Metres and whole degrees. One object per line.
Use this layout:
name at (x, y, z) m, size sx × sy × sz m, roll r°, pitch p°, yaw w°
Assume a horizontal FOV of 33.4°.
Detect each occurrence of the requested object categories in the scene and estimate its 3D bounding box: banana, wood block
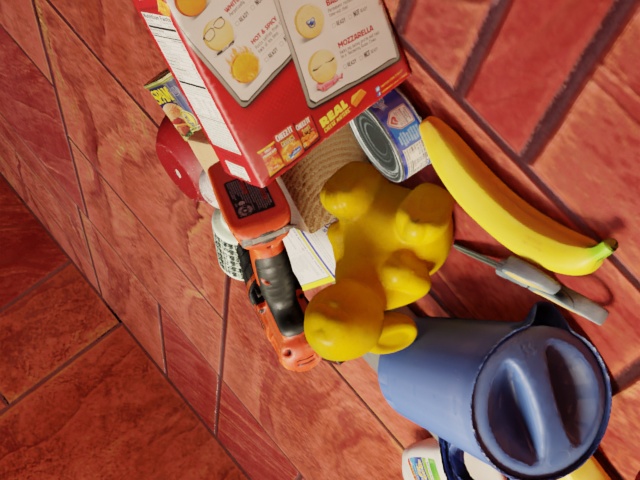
banana at (0.149, -0.026, 0.821) m, size 0.198 × 0.037 × 0.070 m, roll 38°, pitch 141°, yaw 34°
wood block at (-0.042, -0.081, 1.089) m, size 0.206 × 0.090 × 0.091 m, roll 19°, pitch 142°, yaw 60°

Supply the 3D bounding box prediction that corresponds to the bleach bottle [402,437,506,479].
bleach bottle at (0.156, 0.299, 1.345) m, size 0.251 × 0.068 × 0.102 m, roll 126°, pitch 121°, yaw -73°

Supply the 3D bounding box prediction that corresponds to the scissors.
scissors at (0.150, 0.020, 0.879) m, size 0.096 × 0.016 × 0.202 m, roll 30°, pitch 180°, yaw -40°

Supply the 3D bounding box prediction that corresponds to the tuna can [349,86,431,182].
tuna can at (0.057, -0.092, 0.899) m, size 0.086 × 0.033 × 0.086 m, roll 53°, pitch 168°, yaw 16°

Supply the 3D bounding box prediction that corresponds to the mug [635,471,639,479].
mug at (0.286, 0.211, 0.858) m, size 0.081 × 0.093 × 0.117 m, roll 81°, pitch 177°, yaw -64°

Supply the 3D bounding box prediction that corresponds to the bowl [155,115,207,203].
bowl at (-0.167, -0.104, 1.403) m, size 0.162 × 0.055 × 0.162 m, roll 45°, pitch 161°, yaw 20°

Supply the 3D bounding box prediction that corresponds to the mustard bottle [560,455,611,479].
mustard bottle at (0.269, 0.267, 1.031) m, size 0.191 × 0.058 × 0.096 m, roll 52°, pitch 161°, yaw 0°

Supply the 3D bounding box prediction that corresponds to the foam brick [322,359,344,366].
foam brick at (0.016, 0.124, 1.388) m, size 0.053 × 0.051 × 0.078 m, roll 57°, pitch 162°, yaw -15°

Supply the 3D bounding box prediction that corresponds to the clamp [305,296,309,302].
clamp at (-0.053, 0.053, 1.313) m, size 0.171 × 0.039 × 0.120 m, roll 61°, pitch 154°, yaw -8°

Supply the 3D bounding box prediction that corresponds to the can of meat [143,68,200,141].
can of meat at (-0.152, -0.166, 1.251) m, size 0.084 × 0.057 × 0.102 m, roll 55°, pitch 163°, yaw -16°

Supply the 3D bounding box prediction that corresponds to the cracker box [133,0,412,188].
cracker box at (-0.042, -0.174, 0.799) m, size 0.072 × 0.164 × 0.213 m, roll 22°, pitch 146°, yaw 53°

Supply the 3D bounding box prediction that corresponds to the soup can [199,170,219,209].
soup can at (-0.104, -0.076, 1.281) m, size 0.068 × 0.068 × 0.102 m, roll 54°, pitch 162°, yaw -4°

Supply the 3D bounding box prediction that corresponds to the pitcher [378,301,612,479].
pitcher at (0.143, 0.143, 0.981) m, size 0.145 × 0.149 × 0.243 m, roll 54°, pitch 165°, yaw -12°

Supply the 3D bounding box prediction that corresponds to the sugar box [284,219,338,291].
sugar box at (-0.007, 0.001, 1.168) m, size 0.177 × 0.048 × 0.093 m, roll -21°, pitch 106°, yaw 53°

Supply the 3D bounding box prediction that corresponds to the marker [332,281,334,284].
marker at (0.059, 0.043, 1.126) m, size 0.121 × 0.020 × 0.020 m, roll -13°, pitch 115°, yaw 48°

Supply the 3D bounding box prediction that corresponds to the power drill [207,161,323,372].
power drill at (-0.053, 0.008, 1.009) m, size 0.187 × 0.057 × 0.184 m, roll 75°, pitch 170°, yaw -45°
